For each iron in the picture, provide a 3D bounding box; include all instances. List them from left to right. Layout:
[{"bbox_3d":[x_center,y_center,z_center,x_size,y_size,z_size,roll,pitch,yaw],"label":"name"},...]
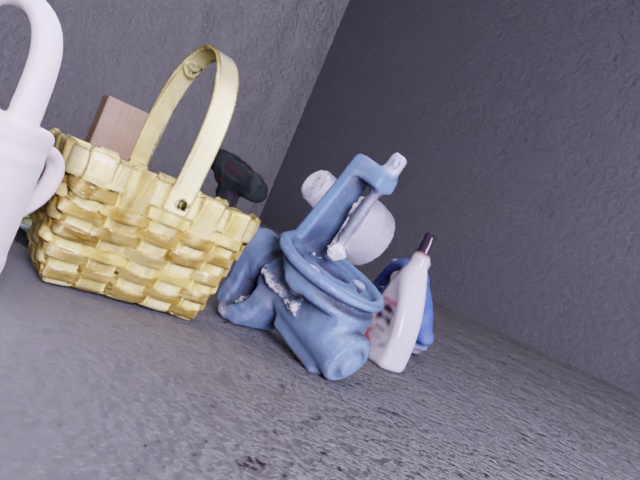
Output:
[{"bbox_3d":[0.117,0.088,0.938,0.119,0.141,0.258,23,1,-9],"label":"iron"}]

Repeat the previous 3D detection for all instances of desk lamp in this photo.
[{"bbox_3d":[0.009,0.003,0.956,0.204,0.213,0.117,21,2,-43],"label":"desk lamp"}]

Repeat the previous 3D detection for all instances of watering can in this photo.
[{"bbox_3d":[-0.219,-0.067,0.342,0.101,0.194,0.173,23,1,-3],"label":"watering can"}]

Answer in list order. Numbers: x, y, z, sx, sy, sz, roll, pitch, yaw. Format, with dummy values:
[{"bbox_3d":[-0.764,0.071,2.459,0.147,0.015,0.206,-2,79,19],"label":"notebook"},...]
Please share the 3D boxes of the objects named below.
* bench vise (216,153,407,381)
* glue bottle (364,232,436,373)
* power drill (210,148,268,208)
[{"bbox_3d":[-0.012,0.001,0.569,0.206,0.220,0.122,23,1,24],"label":"bench vise"},{"bbox_3d":[0.104,0.071,0.708,0.037,0.173,0.078,22,1,-29],"label":"glue bottle"},{"bbox_3d":[-0.231,-0.104,1.333,0.228,0.208,0.076,24,2,33],"label":"power drill"}]
